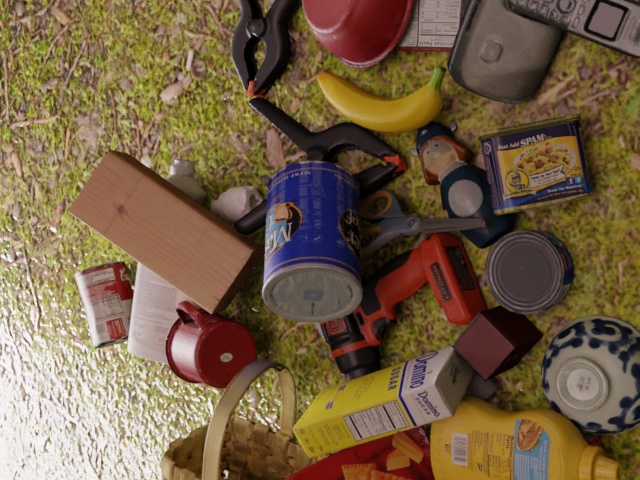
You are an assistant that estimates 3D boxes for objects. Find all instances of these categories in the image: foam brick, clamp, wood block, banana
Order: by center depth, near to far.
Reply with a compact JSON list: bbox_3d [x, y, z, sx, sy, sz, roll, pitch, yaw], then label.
[{"bbox_3d":[0.182,0.104,1.096,0.051,0.078,0.053,46,117,21],"label":"foam brick"},{"bbox_3d":[0.068,-0.151,1.159,0.198,0.037,0.069,7,97,48],"label":"banana"},{"bbox_3d":[-0.005,-0.077,1.215,0.210,0.036,0.164,8,84,26],"label":"clamp"},{"bbox_3d":[-0.058,-0.254,1.249,0.120,0.039,0.171,4,99,38],"label":"clamp"},{"bbox_3d":[-0.177,-0.010,1.255,0.206,0.090,0.091,35,94,6],"label":"wood block"}]

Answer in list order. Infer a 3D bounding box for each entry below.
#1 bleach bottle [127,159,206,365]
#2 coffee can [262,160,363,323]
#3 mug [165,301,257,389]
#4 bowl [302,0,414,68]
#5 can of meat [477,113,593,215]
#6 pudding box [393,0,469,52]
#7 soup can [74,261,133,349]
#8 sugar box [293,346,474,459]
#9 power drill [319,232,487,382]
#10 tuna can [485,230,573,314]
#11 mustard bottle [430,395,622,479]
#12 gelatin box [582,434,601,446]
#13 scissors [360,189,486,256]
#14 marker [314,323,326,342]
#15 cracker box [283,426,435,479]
[{"bbox_3d":[-0.178,0.026,1.334,0.103,0.068,0.251,11,96,26],"label":"bleach bottle"},{"bbox_3d":[-0.007,0.001,1.123,0.103,0.102,0.140,-26,46,31],"label":"coffee can"},{"bbox_3d":[-0.132,0.122,1.270,0.082,0.093,0.117,5,126,61],"label":"mug"},{"bbox_3d":[0.029,-0.268,1.153,0.162,0.055,0.162,5,96,52],"label":"bowl"},{"bbox_3d":[0.214,-0.074,1.059,0.102,0.057,0.084,-11,90,4],"label":"can of meat"},{"bbox_3d":[0.121,-0.257,1.133,0.090,0.039,0.113,9,100,32],"label":"pudding box"},{"bbox_3d":[-0.276,0.085,1.397,0.069,0.068,0.102,-19,84,32],"label":"soup can"},{"bbox_3d":[0.066,0.168,1.110,0.176,0.093,0.048,-26,100,29],"label":"sugar box"},{"bbox_3d":[0.085,0.084,1.169,0.188,0.057,0.184,-25,80,32],"label":"power drill"},{"bbox_3d":[0.215,0.032,1.095,0.086,0.033,0.086,3,95,33],"label":"tuna can"},{"bbox_3d":[0.205,0.214,1.064,0.192,0.058,0.096,4,95,36],"label":"mustard bottle"},{"bbox_3d":[0.241,0.233,1.096,0.089,0.030,0.073,5,96,32],"label":"gelatin box"},{"bbox_3d":[0.099,-0.029,1.135,0.202,0.016,0.096,-17,43,39],"label":"scissors"},{"bbox_3d":[-0.018,0.065,1.257,0.020,0.020,0.121,-41,72,28],"label":"marker"},{"bbox_3d":[0.045,0.301,1.121,0.164,0.213,0.072,63,155,13],"label":"cracker box"}]
